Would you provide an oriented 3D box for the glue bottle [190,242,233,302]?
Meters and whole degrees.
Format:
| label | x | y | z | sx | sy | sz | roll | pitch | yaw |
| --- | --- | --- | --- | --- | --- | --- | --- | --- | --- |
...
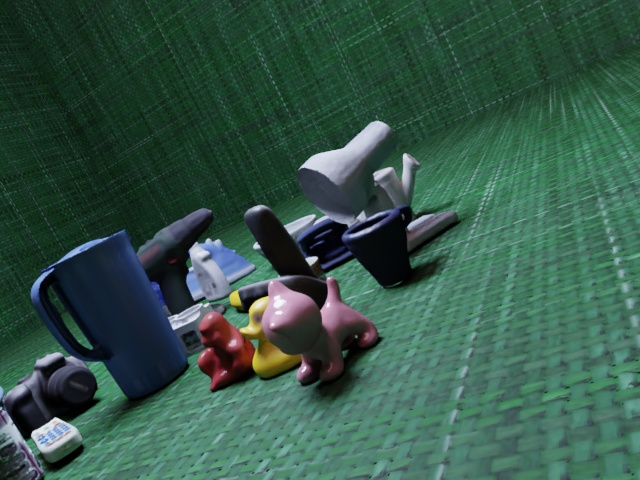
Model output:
| label | x | y | z | sx | sy | sz | roll | pitch | yaw |
| --- | --- | --- | --- | --- | --- | --- | --- | --- | --- |
| glue bottle | -0.266 | 0.058 | 1.317 | 0.078 | 0.173 | 0.037 | -17 | 13 | 44 |

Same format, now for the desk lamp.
| label | x | y | z | sx | sy | sz | roll | pitch | yaw |
| --- | --- | --- | --- | --- | --- | --- | --- | --- | --- |
| desk lamp | 0.090 | -0.077 | 0.952 | 0.204 | 0.213 | 0.117 | -31 | 10 | -25 |

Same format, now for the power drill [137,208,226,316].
| label | x | y | z | sx | sy | sz | roll | pitch | yaw |
| --- | --- | --- | --- | --- | --- | --- | --- | --- | --- |
| power drill | -0.278 | 0.073 | 1.154 | 0.229 | 0.208 | 0.075 | -27 | 9 | -2 |

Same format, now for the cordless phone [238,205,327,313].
| label | x | y | z | sx | sy | sz | roll | pitch | yaw |
| --- | --- | --- | --- | --- | --- | --- | --- | --- | --- |
| cordless phone | -0.070 | 0.041 | 0.828 | 0.147 | 0.185 | 0.094 | -18 | 13 | 43 |

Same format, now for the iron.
| label | x | y | z | sx | sy | sz | roll | pitch | yaw |
| --- | --- | --- | --- | --- | --- | --- | --- | --- | --- |
| iron | -0.308 | 0.071 | 1.459 | 0.258 | 0.141 | 0.118 | -27 | 9 | -4 |

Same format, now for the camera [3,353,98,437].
| label | x | y | z | sx | sy | sz | roll | pitch | yaw |
| --- | --- | --- | --- | --- | --- | --- | --- | --- | --- |
| camera | -0.450 | 0.251 | 0.974 | 0.136 | 0.101 | 0.143 | -16 | 14 | 49 |

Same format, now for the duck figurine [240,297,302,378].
| label | x | y | z | sx | sy | sz | roll | pitch | yaw |
| --- | --- | --- | --- | --- | --- | --- | --- | --- | --- |
| duck figurine | -0.050 | 0.108 | 0.709 | 0.105 | 0.086 | 0.077 | -29 | 10 | -18 |

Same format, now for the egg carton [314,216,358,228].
| label | x | y | z | sx | sy | sz | roll | pitch | yaw |
| --- | --- | --- | --- | --- | --- | --- | --- | --- | --- |
| egg carton | 0.055 | -0.034 | 1.265 | 0.150 | 0.069 | 0.107 | -29 | 10 | -18 |

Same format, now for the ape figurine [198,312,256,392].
| label | x | y | z | sx | sy | sz | roll | pitch | yaw |
| --- | --- | --- | --- | --- | --- | --- | --- | --- | --- |
| ape figurine | -0.126 | 0.137 | 0.742 | 0.076 | 0.092 | 0.077 | -34 | 12 | -39 |

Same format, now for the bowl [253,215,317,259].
| label | x | y | z | sx | sy | sz | roll | pitch | yaw |
| --- | --- | --- | --- | --- | --- | --- | --- | --- | --- |
| bowl | -0.069 | 0.008 | 1.359 | 0.167 | 0.075 | 0.167 | -26 | 9 | 5 |

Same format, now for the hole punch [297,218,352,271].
| label | x | y | z | sx | sy | sz | roll | pitch | yaw |
| --- | --- | --- | --- | --- | --- | --- | --- | --- | --- |
| hole punch | 0.010 | 0.004 | 1.111 | 0.109 | 0.091 | 0.101 | -27 | 9 | -6 |

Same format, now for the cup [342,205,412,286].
| label | x | y | z | sx | sy | sz | roll | pitch | yaw |
| --- | --- | --- | --- | --- | --- | --- | --- | --- | --- |
| cup | 0.099 | 0.010 | 0.818 | 0.118 | 0.095 | 0.091 | -31 | 11 | -28 |

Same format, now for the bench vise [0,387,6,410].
| label | x | y | z | sx | sy | sz | roll | pitch | yaw |
| --- | --- | --- | --- | --- | --- | --- | --- | --- | --- |
| bench vise | -0.577 | 0.259 | 0.910 | 0.122 | 0.220 | 0.206 | -33 | 11 | -34 |

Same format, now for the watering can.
| label | x | y | z | sx | sy | sz | roll | pitch | yaw |
| --- | --- | --- | --- | --- | --- | --- | --- | --- | --- |
| watering can | 0.114 | -0.110 | 1.132 | 0.173 | 0.194 | 0.101 | -27 | 9 | -3 |

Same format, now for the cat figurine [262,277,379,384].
| label | x | y | z | sx | sy | sz | roll | pitch | yaw |
| --- | --- | --- | --- | --- | --- | --- | --- | --- | --- |
| cat figurine | -0.010 | 0.087 | 0.616 | 0.067 | 0.118 | 0.128 | -17 | 13 | 46 |
